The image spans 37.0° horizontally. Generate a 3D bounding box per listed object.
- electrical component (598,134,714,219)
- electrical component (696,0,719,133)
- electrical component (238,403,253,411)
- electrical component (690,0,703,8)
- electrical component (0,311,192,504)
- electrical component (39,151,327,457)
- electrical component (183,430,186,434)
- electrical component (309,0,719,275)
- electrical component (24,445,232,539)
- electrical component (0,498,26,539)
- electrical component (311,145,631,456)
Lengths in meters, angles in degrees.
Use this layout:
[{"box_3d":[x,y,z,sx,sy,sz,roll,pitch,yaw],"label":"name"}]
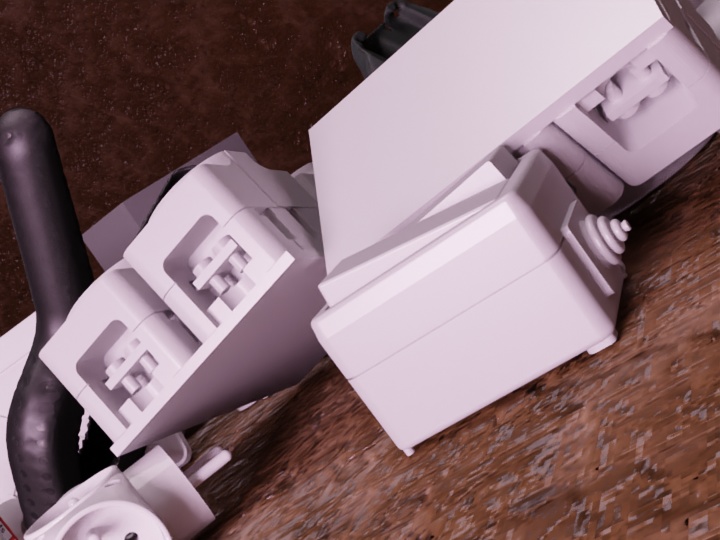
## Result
[{"box_3d":[0.099,-0.061,0.493,0.108,0.060,0.108,-36,6,5],"label":"electrical component"},{"box_3d":[0.153,-0.086,0.424,0.047,0.055,0.055,-41,7,-9],"label":"electrical component"},{"box_3d":[-0.070,0.045,0.648,0.058,0.057,0.078,-38,6,-13],"label":"electrical component"},{"box_3d":[0.242,-0.188,0.697,0.138,0.052,0.073,-36,6,5],"label":"electrical component"},{"box_3d":[-0.167,0.087,0.595,0.109,0.108,0.056,-35,-17,9],"label":"electrical component"},{"box_3d":[-0.049,0.008,0.488,0.105,0.060,0.186,-47,-11,15],"label":"electrical component"},{"box_3d":[-0.161,0.081,0.693,0.048,0.100,0.100,-54,14,-28],"label":"electrical component"},{"box_3d":[0.057,-0.055,0.409,0.150,0.062,0.089,-38,40,27],"label":"electrical component"},{"box_3d":[-0.083,0.094,0.413,0.079,0.044,0.077,-38,6,-16],"label":"electrical component"},{"box_3d":[-0.179,0.148,0.538,0.062,0.048,0.048,-42,4,20],"label":"electrical component"},{"box_3d":[0.040,0.003,0.345,0.096,0.061,0.061,-33,7,25],"label":"electrical component"}]
